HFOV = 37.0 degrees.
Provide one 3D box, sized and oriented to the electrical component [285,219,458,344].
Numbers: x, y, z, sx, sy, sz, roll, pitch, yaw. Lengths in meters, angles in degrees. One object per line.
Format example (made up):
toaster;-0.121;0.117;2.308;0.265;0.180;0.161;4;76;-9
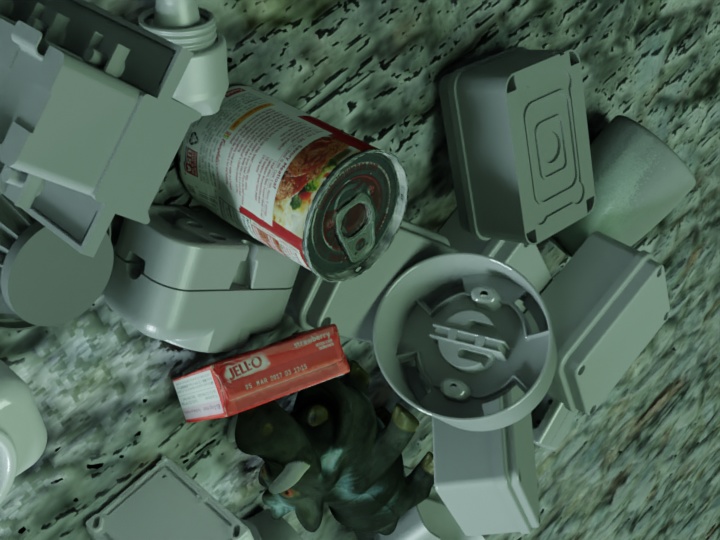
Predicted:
electrical component;0.000;0.000;0.650;0.113;0.057;0.078;17;101;-54

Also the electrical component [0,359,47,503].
electrical component;-0.191;0.079;0.473;0.095;0.059;0.053;-35;138;-30

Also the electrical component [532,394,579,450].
electrical component;0.137;0.105;0.869;0.076;0.083;0.047;25;94;-55

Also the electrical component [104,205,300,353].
electrical component;-0.081;0.004;0.558;0.095;0.054;0.059;0;115;-50

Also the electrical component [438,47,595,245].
electrical component;0.101;-0.080;0.690;0.078;0.057;0.113;-27;116;-36

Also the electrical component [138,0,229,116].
electrical component;-0.082;-0.103;0.488;0.043;0.043;0.062;-27;132;-37

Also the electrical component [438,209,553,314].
electrical component;0.092;0.014;0.772;0.078;0.057;0.113;-52;144;-11

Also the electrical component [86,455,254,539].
electrical component;-0.099;0.166;0.616;0.062;0.096;0.061;-40;141;-24

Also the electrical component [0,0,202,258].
electrical component;-0.125;-0.067;0.395;0.063;0.121;0.078;21;97;-52

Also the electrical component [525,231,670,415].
electrical component;0.170;0.039;0.782;0.113;0.057;0.078;-48;143;-16

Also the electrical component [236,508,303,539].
electrical component;-0.078;0.189;0.703;0.077;0.044;0.079;-41;141;-24

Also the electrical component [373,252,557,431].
electrical component;0.064;0.044;0.627;0.099;0.099;0.064;-54;150;-7

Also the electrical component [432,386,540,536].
electrical component;0.087;0.117;0.748;0.108;0.056;0.108;61;25;-55
